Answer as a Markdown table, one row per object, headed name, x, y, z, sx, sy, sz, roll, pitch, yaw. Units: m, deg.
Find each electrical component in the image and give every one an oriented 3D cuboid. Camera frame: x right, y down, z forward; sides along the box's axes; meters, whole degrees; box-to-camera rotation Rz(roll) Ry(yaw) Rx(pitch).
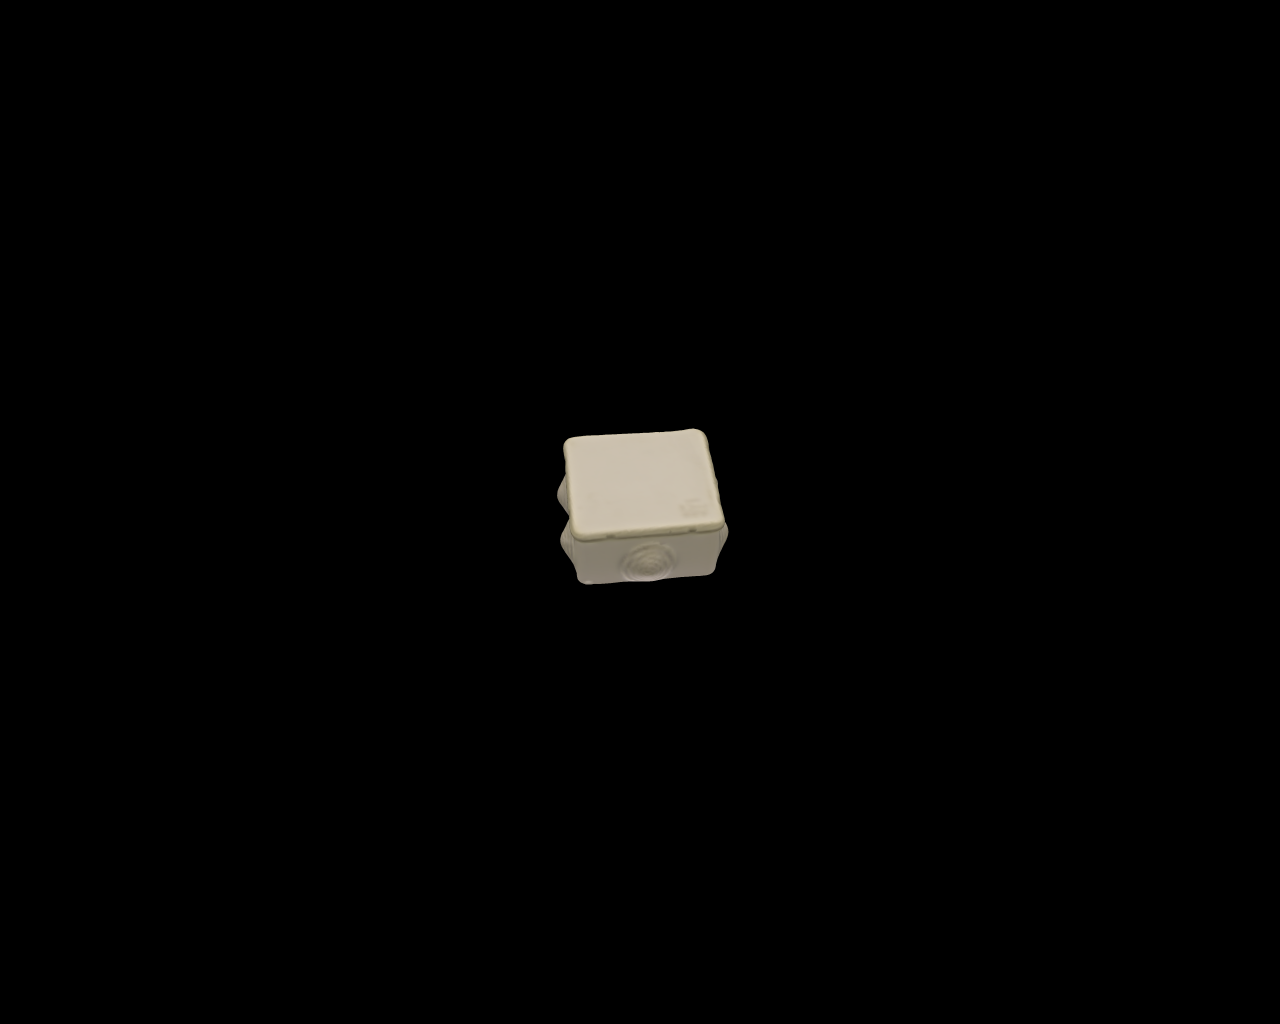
| name | x | y | z | sx | sy | sz | roll | pitch | yaw |
| --- | --- | --- | --- | --- | --- | --- | --- | --- | --- |
| electrical component | 0.001 | -0.003 | 0.650 | 0.100 | 0.048 | 0.100 | -4 | 44 | -4 |
